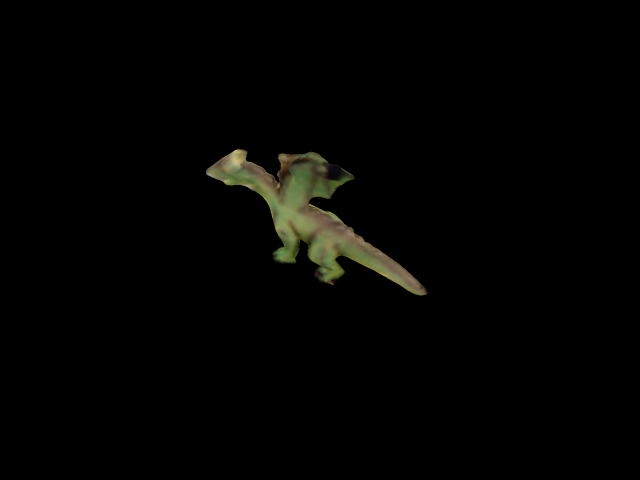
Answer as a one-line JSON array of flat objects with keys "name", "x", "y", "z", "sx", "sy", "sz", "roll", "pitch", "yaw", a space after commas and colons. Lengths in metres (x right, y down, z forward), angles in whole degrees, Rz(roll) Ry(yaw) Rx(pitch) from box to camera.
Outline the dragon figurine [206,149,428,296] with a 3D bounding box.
[{"name": "dragon figurine", "x": 0.003, "y": -0.043, "z": 0.850, "sx": 0.411, "sy": 0.124, "sz": 0.237, "roll": 20, "pitch": -29, "yaw": 12}]
